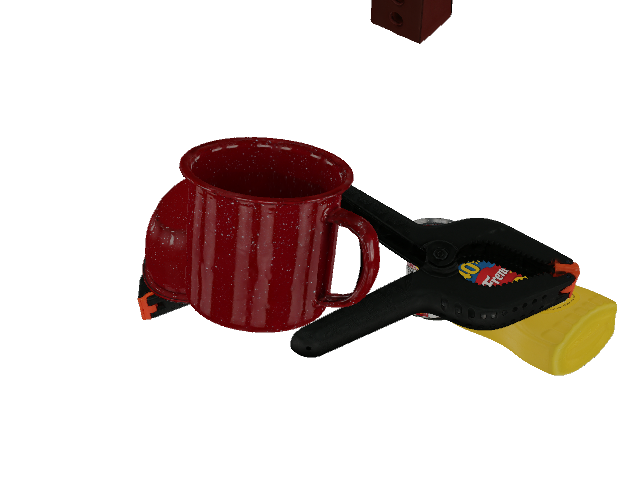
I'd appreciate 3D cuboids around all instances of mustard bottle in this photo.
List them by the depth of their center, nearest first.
[{"bbox_3d":[0.162,0.051,0.965,0.096,0.058,0.192,-29,39,-35],"label":"mustard bottle"}]

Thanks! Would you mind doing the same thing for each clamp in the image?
[{"bbox_3d":[0.079,0.028,0.773,0.210,0.164,0.036,10,-38,6],"label":"clamp"},{"bbox_3d":[-0.142,0.034,1.220,0.120,0.039,0.171,-2,33,26],"label":"clamp"}]

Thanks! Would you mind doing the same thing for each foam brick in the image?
[{"bbox_3d":[0.077,-0.213,0.881,0.053,0.078,0.051,29,57,23],"label":"foam brick"}]

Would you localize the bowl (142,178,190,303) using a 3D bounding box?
[{"bbox_3d":[-0.096,-0.017,0.956,0.162,0.055,0.162,-15,36,11],"label":"bowl"}]

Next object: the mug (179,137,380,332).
[{"bbox_3d":[-0.021,0.000,0.578,0.117,0.081,0.093,17,27,23],"label":"mug"}]

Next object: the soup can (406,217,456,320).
[{"bbox_3d":[0.131,0.033,1.228,0.068,0.102,0.068,2,20,-1],"label":"soup can"}]
